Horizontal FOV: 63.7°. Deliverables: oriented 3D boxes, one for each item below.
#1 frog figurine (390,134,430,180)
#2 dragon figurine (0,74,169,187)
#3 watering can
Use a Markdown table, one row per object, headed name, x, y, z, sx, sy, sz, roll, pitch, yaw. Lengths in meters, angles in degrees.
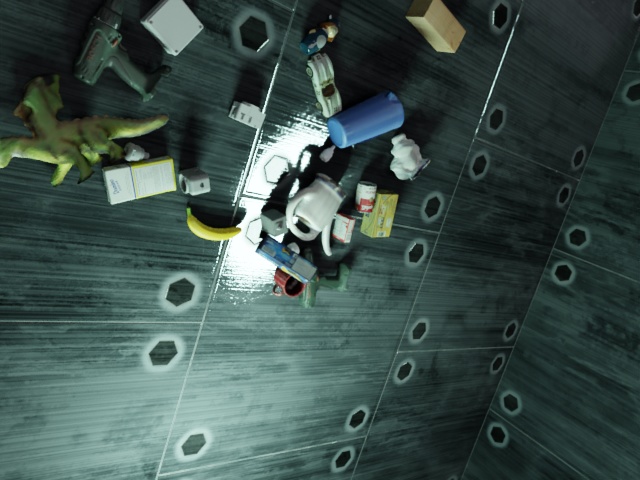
| name | x | y | z | sx | sy | sz | roll | pitch | yaw |
| --- | --- | --- | --- | --- | --- | --- | --- | --- | --- |
| frog figurine | 0.310 | -0.306 | 1.900 | 0.138 | 0.122 | 0.159 | -44 | 94 | -4 |
| dragon figurine | -0.584 | -0.275 | 1.212 | 0.416 | 0.122 | 0.238 | -43 | 121 | -25 |
| watering can | 0.005 | -0.088 | 1.743 | 0.225 | 0.105 | 0.342 | -56 | 145 | -6 |
